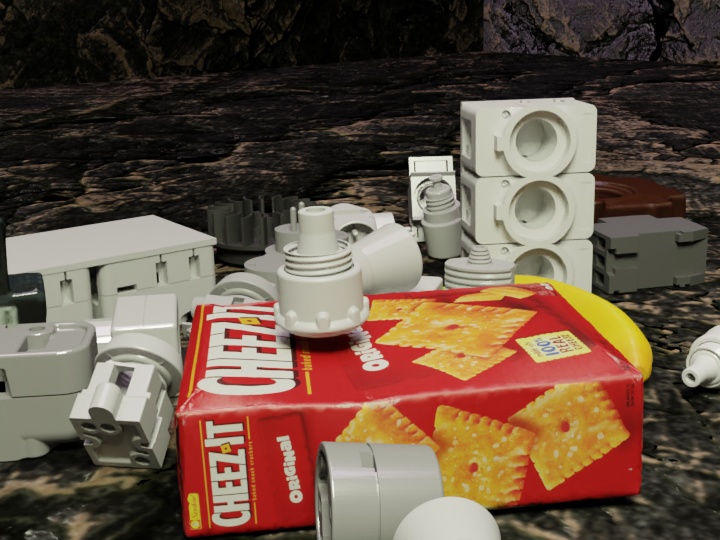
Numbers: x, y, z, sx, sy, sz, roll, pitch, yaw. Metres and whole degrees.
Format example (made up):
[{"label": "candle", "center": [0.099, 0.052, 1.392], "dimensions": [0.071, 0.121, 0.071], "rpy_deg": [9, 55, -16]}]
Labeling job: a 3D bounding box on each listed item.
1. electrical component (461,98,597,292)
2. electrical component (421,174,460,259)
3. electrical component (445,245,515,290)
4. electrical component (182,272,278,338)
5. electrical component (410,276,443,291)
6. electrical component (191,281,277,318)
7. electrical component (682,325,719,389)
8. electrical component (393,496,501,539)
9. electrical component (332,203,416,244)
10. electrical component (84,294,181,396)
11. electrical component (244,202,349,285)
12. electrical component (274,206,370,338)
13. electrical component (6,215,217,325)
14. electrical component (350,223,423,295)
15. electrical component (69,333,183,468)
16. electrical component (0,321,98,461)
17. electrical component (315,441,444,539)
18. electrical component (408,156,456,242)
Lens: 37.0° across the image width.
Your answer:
[{"label": "electrical component", "center": [0.125, -0.050, 0.808], "dimensions": [0.089, 0.150, 0.061], "rpy_deg": [-3, 15, -7]}, {"label": "electrical component", "center": [0.073, -0.046, 0.946], "dimensions": [0.040, 0.078, 0.040], "rpy_deg": [-11, 24, 5]}, {"label": "electrical component", "center": [0.074, 0.025, 0.670], "dimensions": [0.043, 0.081, 0.043], "rpy_deg": [-1, 15, 0]}, {"label": "electrical component", "center": [-0.078, 0.035, 0.682], "dimensions": [0.066, 0.048, 0.055], "rpy_deg": [6, 43, 9]}, {"label": "electrical component", "center": [0.006, 0.035, 0.699], "dimensions": [0.100, 0.048, 0.100], "rpy_deg": [3, 16, 15]}, {"label": "electrical component", "center": [-0.085, 0.028, 0.743], "dimensions": [0.062, 0.043, 0.043], "rpy_deg": [2, 16, 17]}, {"label": "electrical component", "center": [0.211, 0.055, 0.639], "dimensions": [0.035, 0.035, 0.061], "rpy_deg": [13, 23, 42]}, {"label": "electrical component", "center": [0.038, 0.117, 0.404], "dimensions": [0.045, 0.045, 0.055], "rpy_deg": [-3, 16, -7]}, {"label": "electrical component", "center": [0.009, -0.031, 0.950], "dimensions": [0.079, 0.043, 0.077], "rpy_deg": [-4, 16, -8]}, {"label": "electrical component", "center": [-0.151, 0.048, 0.668], "dimensions": [0.077, 0.047, 0.065], "rpy_deg": [-4, 16, -9]}, {"label": "electrical component", "center": [-0.048, -0.015, 0.839], "dimensions": [0.052, 0.073, 0.138], "rpy_deg": [3, 16, 17]}, {"label": "electrical component", "center": [-0.020, 0.000, 0.536], "dimensions": [0.048, 0.062, 0.048], "rpy_deg": [-3, 16, 1]}, {"label": "electrical component", "center": [-0.210, 0.011, 0.782], "dimensions": [0.186, 0.060, 0.105], "rpy_deg": [-12, 19, -34]}, {"label": "electrical component", "center": [0.000, 0.000, 0.657], "dimensions": [0.065, 0.044, 0.044], "rpy_deg": [-19, 22, -35]}, {"label": "electrical component", "center": [-0.119, 0.067, 0.559], "dimensions": [0.048, 0.066, 0.055], "rpy_deg": [1, 49, 10]}, {"label": "electrical component", "center": [-0.191, 0.065, 0.585], "dimensions": [0.095, 0.059, 0.053], "rpy_deg": [-3, 15, -5]}, {"label": "electrical component", "center": [0.008, 0.100, 0.456], "dimensions": [0.047, 0.055, 0.055], "rpy_deg": [0, 15, -10]}, {"label": "electrical component", "center": [0.068, -0.065, 1.024], "dimensions": [0.042, 0.081, 0.064], "rpy_deg": [-1, -7, -1]}]
